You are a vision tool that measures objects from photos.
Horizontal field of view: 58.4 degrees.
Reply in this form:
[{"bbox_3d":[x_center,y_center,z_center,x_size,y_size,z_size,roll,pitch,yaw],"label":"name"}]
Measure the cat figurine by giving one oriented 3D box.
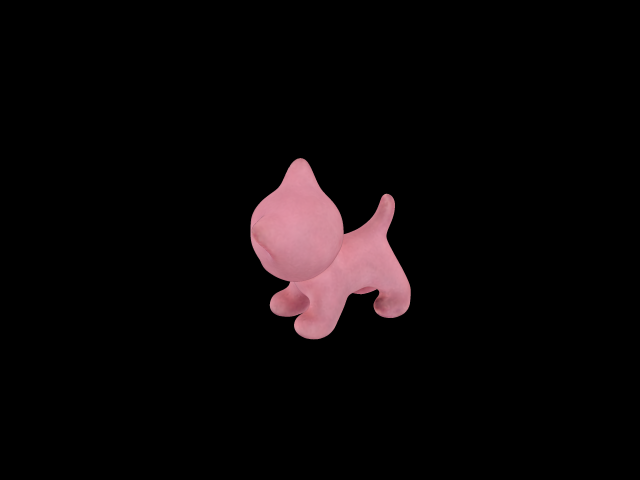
[{"bbox_3d":[0.004,0.001,0.400,0.128,0.118,0.067,-13,26,-29],"label":"cat figurine"}]
